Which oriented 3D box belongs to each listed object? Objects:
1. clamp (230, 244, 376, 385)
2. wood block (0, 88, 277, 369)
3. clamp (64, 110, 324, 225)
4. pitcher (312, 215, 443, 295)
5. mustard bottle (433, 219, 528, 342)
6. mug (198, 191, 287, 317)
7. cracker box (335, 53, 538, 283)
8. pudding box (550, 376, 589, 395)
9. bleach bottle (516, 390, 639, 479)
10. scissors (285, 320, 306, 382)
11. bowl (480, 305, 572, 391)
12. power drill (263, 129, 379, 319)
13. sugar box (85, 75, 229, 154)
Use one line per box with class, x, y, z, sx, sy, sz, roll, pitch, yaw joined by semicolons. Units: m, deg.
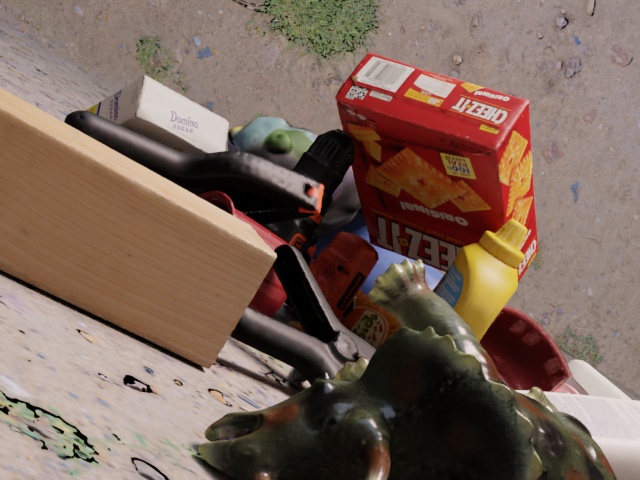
clamp;0.007;0.078;0.797;0.171;0.039;0.120;43;37;-14
wood block;-0.145;-0.009;0.694;0.205;0.091;0.090;29;5;-22
clamp;-0.104;-0.050;0.876;0.210;0.036;0.164;4;-27;9
pitcher;0.029;0.030;1.224;0.243;0.149;0.145;38;-29;29
mustard bottle;0.120;0.064;0.938;0.058;0.192;0.096;31;11;-7
mug;-0.082;0.022;0.866;0.117;0.093;0.081;-14;-36;41
cracker box;0.111;-0.056;0.989;0.164;0.072;0.213;22;-30;28
pudding box;0.236;0.190;0.967;0.113;0.039;0.089;49;45;12
bleach bottle;0.182;0.160;0.883;0.250;0.068;0.102;11;19;-14
scissors;0.008;0.108;0.891;0.096;0.016;0.202;30;5;-12
bowl;0.173;0.144;1.026;0.161;0.055;0.162;20;52;-28
power drill;-0.007;0.001;1.009;0.057;0.184;0.187;34;-4;29
sugar box;-0.171;-0.077;0.927;0.093;0.048;0.177;26;-30;-37
